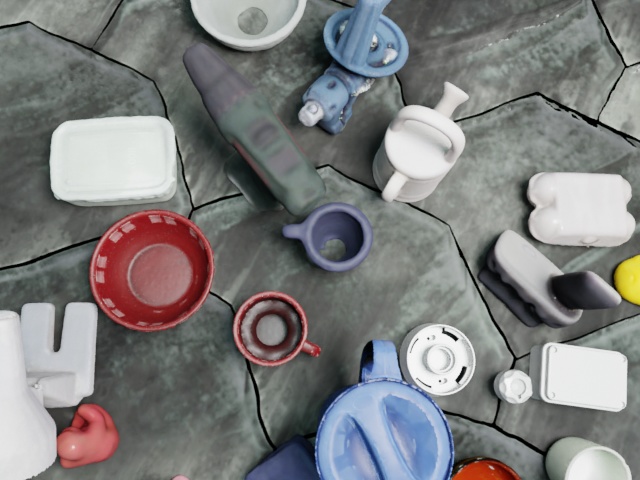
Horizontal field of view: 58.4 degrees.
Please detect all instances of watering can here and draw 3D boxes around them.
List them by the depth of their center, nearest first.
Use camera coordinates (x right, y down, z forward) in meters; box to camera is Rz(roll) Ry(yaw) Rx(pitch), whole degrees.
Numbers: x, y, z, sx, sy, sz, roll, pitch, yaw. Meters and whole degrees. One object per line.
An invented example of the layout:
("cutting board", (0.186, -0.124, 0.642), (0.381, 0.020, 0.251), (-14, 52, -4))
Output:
("watering can", (0.134, -0.130, 0.758), (0.101, 0.194, 0.173), (11, 77, -1))

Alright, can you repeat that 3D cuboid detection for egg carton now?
("egg carton", (0.371, -0.043, 0.819), (0.150, 0.069, 0.107), (1, 78, -4))

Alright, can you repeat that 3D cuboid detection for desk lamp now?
("desk lamp", (-0.346, 0.164, 0.654), (0.118, 0.213, 0.203), (-1, 78, -4))

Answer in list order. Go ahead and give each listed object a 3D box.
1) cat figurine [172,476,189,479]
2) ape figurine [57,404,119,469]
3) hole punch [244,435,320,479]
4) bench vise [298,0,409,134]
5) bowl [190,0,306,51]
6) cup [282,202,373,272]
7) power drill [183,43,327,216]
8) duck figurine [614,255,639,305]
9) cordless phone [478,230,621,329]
("cat figurine", (-0.177, 0.334, 0.678), (0.128, 0.117, 0.067), (45, 79, 6))
("ape figurine", (-0.292, 0.246, 0.702), (0.076, 0.092, 0.078), (36, 78, 5))
("hole punch", (-0.032, 0.313, 0.706), (0.101, 0.091, 0.108), (-36, 82, -10))
("bench vise", (0.054, -0.243, 0.764), (0.121, 0.219, 0.207), (18, 77, 1))
("bowl", (-0.104, -0.345, 0.849), (0.167, 0.074, 0.167), (1, 78, -4))
("cup", (0.007, 0.003, 0.772), (0.118, 0.095, 0.092), (6, 78, -2))
("power drill", (-0.084, -0.118, 0.734), (0.076, 0.208, 0.229), (-40, 83, -10))
("duck figurine", (0.475, 0.053, 0.797), (0.104, 0.086, 0.077), (1, 78, -3))
("cordless phone", (0.297, 0.042, 0.737), (0.147, 0.185, 0.094), (40, 79, 5))
